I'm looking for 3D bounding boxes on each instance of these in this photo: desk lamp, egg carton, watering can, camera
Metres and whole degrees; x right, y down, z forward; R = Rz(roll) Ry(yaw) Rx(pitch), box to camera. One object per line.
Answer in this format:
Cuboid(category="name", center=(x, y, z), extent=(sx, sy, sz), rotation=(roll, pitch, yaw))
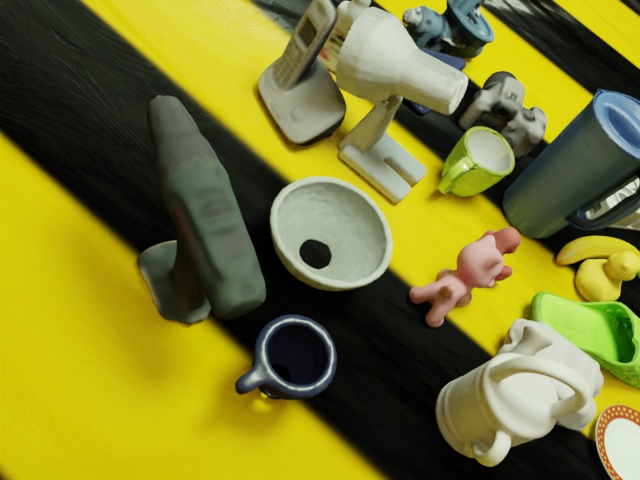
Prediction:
Cuboid(category="desk lamp", center=(0.106, -0.199, 0.837), extent=(0.203, 0.213, 0.118), rotation=(40, 53, 4))
Cuboid(category="egg carton", center=(0.310, 0.183, 0.779), extent=(0.150, 0.069, 0.107), rotation=(36, 53, 1))
Cuboid(category="watering can", center=(0.226, 0.177, 0.668), extent=(0.101, 0.194, 0.173), rotation=(16, 55, -13))
Cuboid(category="camera", center=(0.342, -0.244, 1.039), extent=(0.143, 0.100, 0.137), rotation=(28, 53, -5))

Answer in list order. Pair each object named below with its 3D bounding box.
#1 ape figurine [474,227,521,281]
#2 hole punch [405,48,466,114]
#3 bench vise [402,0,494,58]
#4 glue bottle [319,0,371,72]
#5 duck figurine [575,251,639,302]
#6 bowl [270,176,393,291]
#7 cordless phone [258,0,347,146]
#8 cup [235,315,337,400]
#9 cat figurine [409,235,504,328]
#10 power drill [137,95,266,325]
Cuboid(category="ape figurine", center=(0.262, 0.014, 0.849), extent=(0.076, 0.092, 0.078), rotation=(15, 55, -14))
Cuboid(category="hole punch", center=(0.186, -0.294, 1.007), extent=(0.101, 0.091, 0.109), rotation=(42, 53, 6))
Cuboid(category="bench vise", center=(0.258, -0.408, 1.029), extent=(0.208, 0.219, 0.121), rotation=(-28, 74, -34))
Cuboid(category="glue bottle", center=(0.049, -0.350, 0.931), extent=(0.078, 0.173, 0.037), rotation=(32, 53, -2))
Cuboid(category="duck figurine", center=(0.469, 0.053, 0.919), extent=(0.105, 0.086, 0.077), rotation=(-28, 74, -34))
Cuboid(category="bowl", center=(0.007, 0.003, 0.755), extent=(0.168, 0.074, 0.167), rotation=(11, 56, -17))
Cuboid(category="cordless phone", center=(-0.009, -0.242, 0.831), extent=(0.094, 0.185, 0.147), rotation=(-21, 70, -32))
Cuboid(category="cup", center=(-0.048, 0.146, 0.629), extent=(0.118, 0.095, 0.091), rotation=(-25, 72, -33))
Cuboid(category="cat figurine", center=(0.199, 0.049, 0.784), extent=(0.128, 0.117, 0.067), rotation=(-30, 75, -34))
Cuboid(category="power drill", center=(-0.140, -0.006, 0.613), extent=(0.076, 0.208, 0.229), rotation=(-20, 70, -32))
